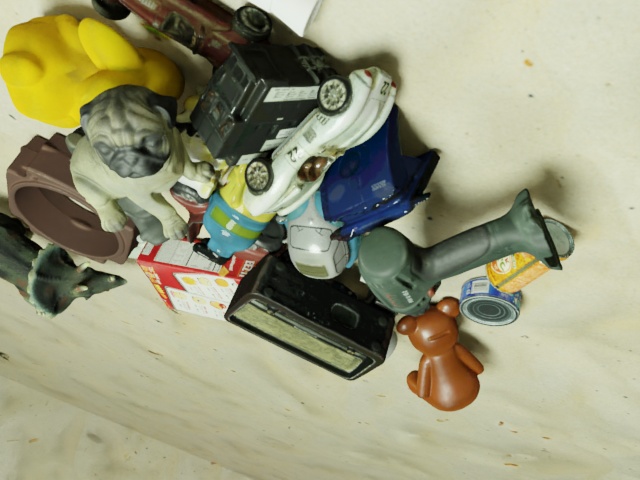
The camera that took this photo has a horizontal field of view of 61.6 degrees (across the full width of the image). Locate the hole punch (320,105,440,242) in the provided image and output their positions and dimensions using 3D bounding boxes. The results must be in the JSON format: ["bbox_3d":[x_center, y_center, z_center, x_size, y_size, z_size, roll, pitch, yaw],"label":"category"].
[{"bbox_3d":[0.055,-0.072,0.589,0.142,0.116,0.092,-21,121,43],"label":"hole punch"}]

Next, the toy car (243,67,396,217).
[{"bbox_3d":[-0.003,-0.095,0.549,0.201,0.073,0.056,-41,73,28],"label":"toy car"}]

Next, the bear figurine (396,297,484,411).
[{"bbox_3d":[0.188,0.180,0.886,0.195,0.120,0.132,64,174,-15],"label":"bear figurine"}]

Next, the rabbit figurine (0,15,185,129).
[{"bbox_3d":[-0.231,-0.181,0.569,0.173,0.121,0.162,4,-176,-17],"label":"rabbit figurine"}]

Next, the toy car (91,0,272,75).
[{"bbox_3d":[-0.141,-0.221,0.529,0.202,0.053,0.089,28,148,-15],"label":"toy car"}]

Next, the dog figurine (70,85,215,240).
[{"bbox_3d":[-0.204,-0.094,0.529,0.172,0.121,0.190,6,159,7],"label":"dog figurine"}]

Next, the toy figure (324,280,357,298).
[{"bbox_3d":[-0.009,0.094,0.887,0.155,0.064,0.057,-12,134,37],"label":"toy figure"}]

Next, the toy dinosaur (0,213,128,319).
[{"bbox_3d":[-0.551,0.014,0.949,0.405,0.131,0.192,34,154,-2],"label":"toy dinosaur"}]

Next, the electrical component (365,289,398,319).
[{"bbox_3d":[0.097,0.098,0.835,0.048,0.075,0.119,23,149,-3],"label":"electrical component"}]

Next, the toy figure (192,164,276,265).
[{"bbox_3d":[-0.086,-0.049,0.667,0.089,0.082,0.180,23,110,-25],"label":"toy figure"}]

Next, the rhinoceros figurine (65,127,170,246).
[{"bbox_3d":[-0.263,-0.075,0.720,0.190,0.073,0.112,51,148,-6],"label":"rhinoceros figurine"}]

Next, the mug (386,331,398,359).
[{"bbox_3d":[0.065,0.161,0.914,0.081,0.109,0.107,-16,120,48],"label":"mug"}]

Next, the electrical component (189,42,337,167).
[{"bbox_3d":[-0.061,-0.132,0.541,0.134,0.115,0.058,-45,68,42],"label":"electrical component"}]

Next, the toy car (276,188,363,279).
[{"bbox_3d":[-0.001,-0.002,0.718,0.109,0.103,0.161,9,142,17],"label":"toy car"}]

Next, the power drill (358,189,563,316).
[{"bbox_3d":[0.155,0.025,0.607,0.207,0.086,0.231,-16,155,25],"label":"power drill"}]

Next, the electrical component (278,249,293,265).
[{"bbox_3d":[-0.044,0.039,0.830,0.045,0.078,0.102,47,137,3],"label":"electrical component"}]

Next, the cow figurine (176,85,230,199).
[{"bbox_3d":[-0.146,-0.129,0.648,0.098,0.068,0.167,30,144,-4],"label":"cow figurine"}]

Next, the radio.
[{"bbox_3d":[-0.013,0.118,0.787,0.229,0.073,0.131,27,146,-12],"label":"radio"}]

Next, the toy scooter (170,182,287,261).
[{"bbox_3d":[-0.143,-0.019,0.788,0.184,0.075,0.135,32,144,-12],"label":"toy scooter"}]

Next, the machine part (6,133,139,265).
[{"bbox_3d":[-0.375,-0.055,0.842,0.201,0.087,0.201,26,145,-12],"label":"machine part"}]
